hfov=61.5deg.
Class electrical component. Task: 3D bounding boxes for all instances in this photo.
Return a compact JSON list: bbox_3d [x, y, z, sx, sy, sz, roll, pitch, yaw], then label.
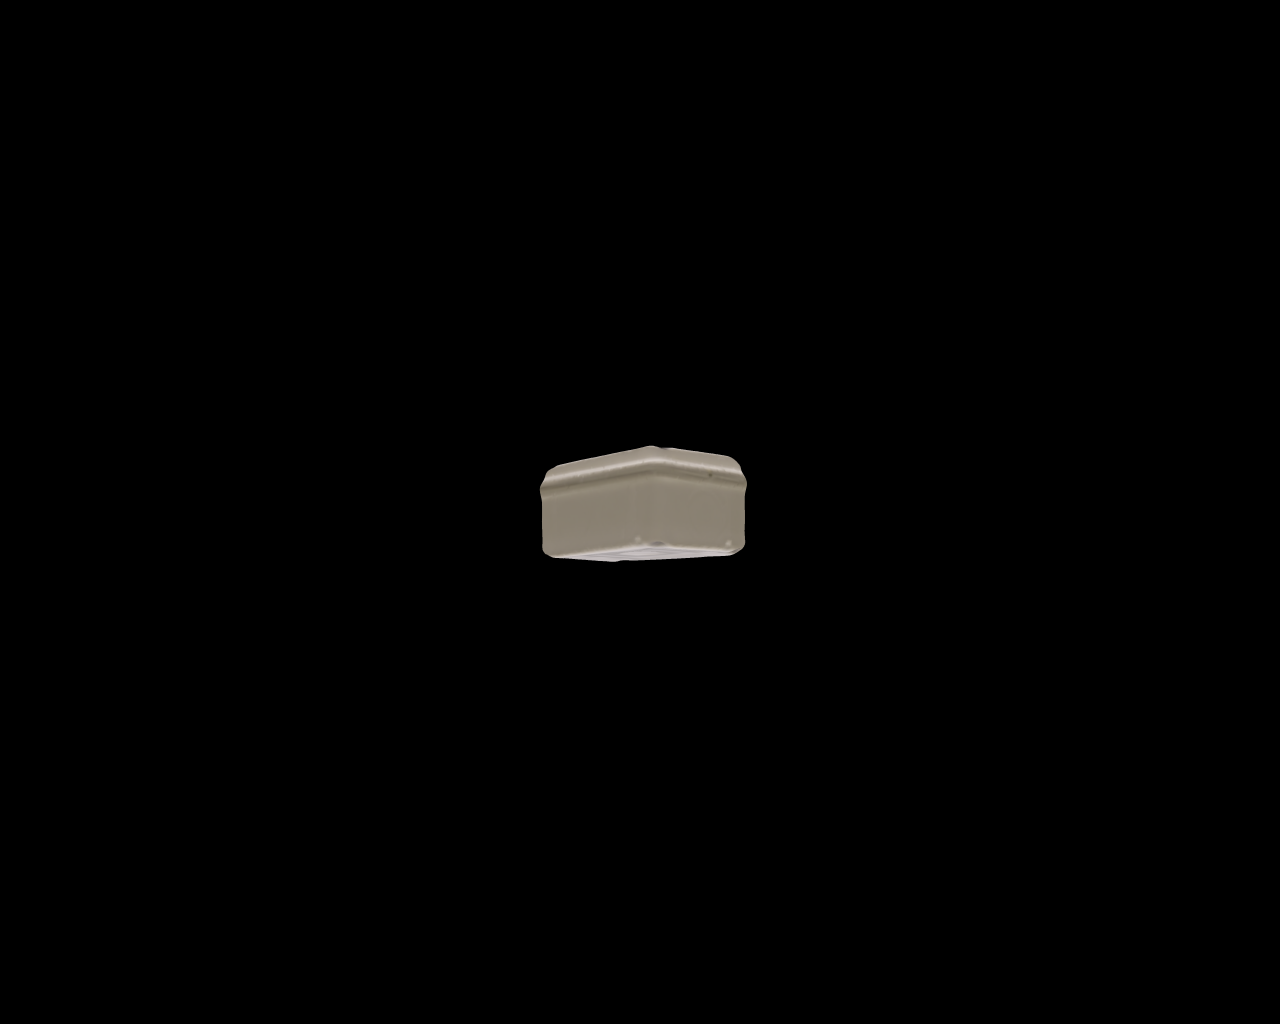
[{"bbox_3d":[0.001,-0.003,0.650,0.078,0.057,0.113,6,-9,-43],"label":"electrical component"}]
